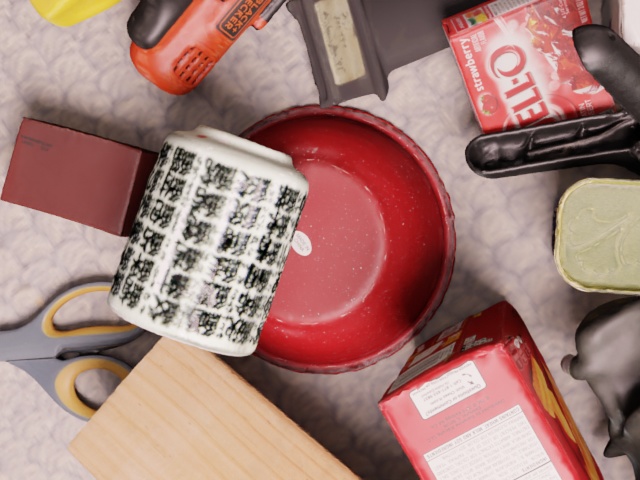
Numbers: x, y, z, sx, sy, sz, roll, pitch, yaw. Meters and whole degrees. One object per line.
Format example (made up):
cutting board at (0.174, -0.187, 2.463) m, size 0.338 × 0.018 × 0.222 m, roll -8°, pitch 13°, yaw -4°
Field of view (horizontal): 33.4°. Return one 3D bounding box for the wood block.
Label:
wood block at (-0.021, 0.148, 0.562) m, size 0.206 × 0.090 × 0.090 m, roll 36°, pitch 79°, yaw 25°

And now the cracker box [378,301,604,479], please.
cracker box at (0.119, 0.143, 0.540) m, size 0.072 × 0.164 × 0.214 m, roll -31°, pitch 86°, yaw 11°

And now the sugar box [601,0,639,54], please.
sugar box at (0.239, -0.114, 0.548) m, size 0.176 × 0.093 × 0.048 m, roll -3°, pitch 91°, yaw 10°

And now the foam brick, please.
foam brick at (-0.139, -0.037, 0.634) m, size 0.078 × 0.051 × 0.053 m, roll 17°, pitch 93°, yaw 8°

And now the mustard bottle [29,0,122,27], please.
mustard bottle at (-0.166, -0.230, 0.630) m, size 0.096 × 0.058 × 0.191 m, roll -31°, pitch 86°, yaw 7°

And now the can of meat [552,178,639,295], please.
can of meat at (0.174, -0.002, 0.566) m, size 0.102 × 0.084 × 0.057 m, roll 3°, pitch 92°, yaw 9°

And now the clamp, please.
clamp at (0.172, -0.065, 0.546) m, size 0.171 × 0.120 × 0.039 m, roll -1°, pitch 70°, yaw -13°

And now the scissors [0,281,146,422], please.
scissors at (-0.193, 0.083, 0.664) m, size 0.202 × 0.016 × 0.096 m, roll -18°, pitch 89°, yaw 10°

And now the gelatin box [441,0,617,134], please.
gelatin box at (0.115, -0.091, 0.580) m, size 0.073 × 0.030 × 0.089 m, roll -21°, pitch 123°, yaw 8°

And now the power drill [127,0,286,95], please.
power drill at (-0.073, -0.181, 0.556) m, size 0.184 × 0.187 × 0.057 m, roll -50°, pitch 52°, yaw 7°

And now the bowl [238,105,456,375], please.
bowl at (-0.004, 0.001, 0.611) m, size 0.162 × 0.055 × 0.162 m, roll 0°, pitch 91°, yaw 10°
